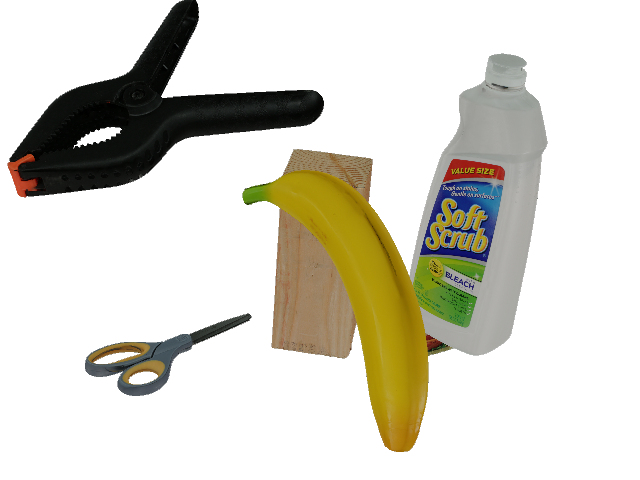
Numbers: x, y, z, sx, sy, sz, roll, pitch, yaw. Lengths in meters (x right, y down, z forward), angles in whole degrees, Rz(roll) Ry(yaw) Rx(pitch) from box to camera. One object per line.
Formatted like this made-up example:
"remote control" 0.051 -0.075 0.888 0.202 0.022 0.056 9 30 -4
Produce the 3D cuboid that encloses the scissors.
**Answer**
"scissors" -0.145 0.119 1.123 0.201 0.016 0.096 -10 30 -27

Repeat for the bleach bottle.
"bleach bottle" 0.127 -0.032 0.876 0.103 0.251 0.067 29 39 35

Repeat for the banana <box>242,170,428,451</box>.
"banana" 0.021 0.025 0.631 0.037 0.198 0.070 -1 -39 -44

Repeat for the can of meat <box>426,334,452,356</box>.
"can of meat" 0.134 0.094 1.333 0.101 0.084 0.058 -12 30 -26

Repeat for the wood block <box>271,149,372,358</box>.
"wood block" 0.001 0.015 1.178 0.090 0.206 0.090 7 26 6

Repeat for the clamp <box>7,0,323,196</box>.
"clamp" -0.113 -0.086 0.737 0.165 0.036 0.209 34 58 30
